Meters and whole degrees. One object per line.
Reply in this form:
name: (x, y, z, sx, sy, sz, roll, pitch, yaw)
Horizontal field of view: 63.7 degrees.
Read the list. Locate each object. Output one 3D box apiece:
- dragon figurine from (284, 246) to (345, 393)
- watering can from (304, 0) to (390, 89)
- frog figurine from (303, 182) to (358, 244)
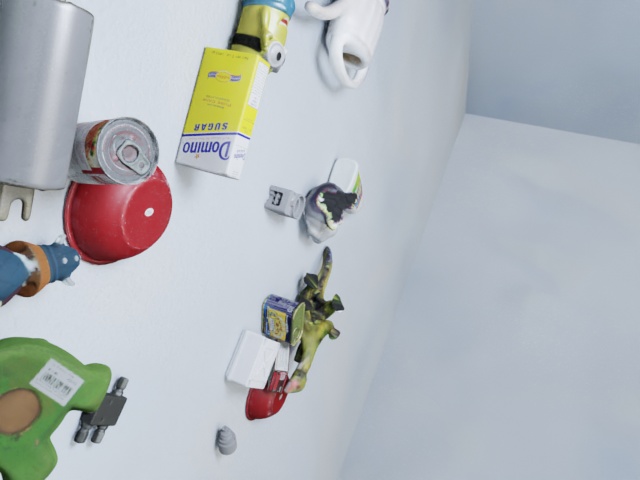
dragon figurine: (-0.029, 0.220, 1.355, 0.420, 0.122, 0.237, -76, -171, -54)
watering can: (0.063, -0.461, 1.076, 0.344, 0.104, 0.226, 35, 70, -69)
frog figurine: (0.004, -0.063, 1.261, 0.157, 0.122, 0.140, -36, -146, 60)
